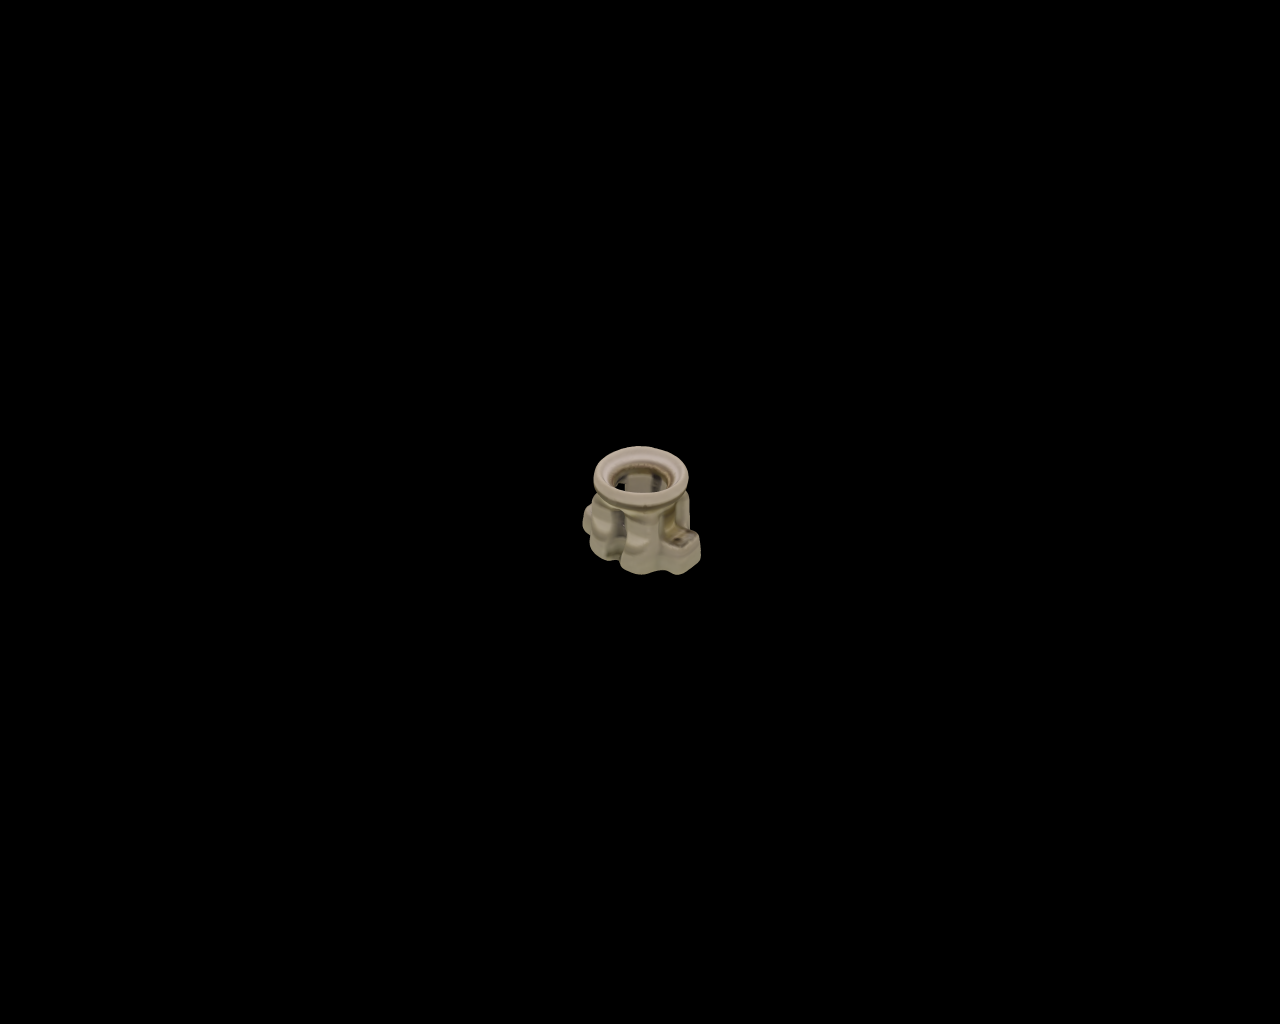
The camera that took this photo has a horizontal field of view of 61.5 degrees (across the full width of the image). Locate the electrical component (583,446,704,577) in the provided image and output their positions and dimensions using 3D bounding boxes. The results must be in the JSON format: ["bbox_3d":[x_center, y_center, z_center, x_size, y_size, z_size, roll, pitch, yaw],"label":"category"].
[{"bbox_3d":[0.001,-0.003,0.650,0.078,0.056,0.058,24,41,31],"label":"electrical component"}]
